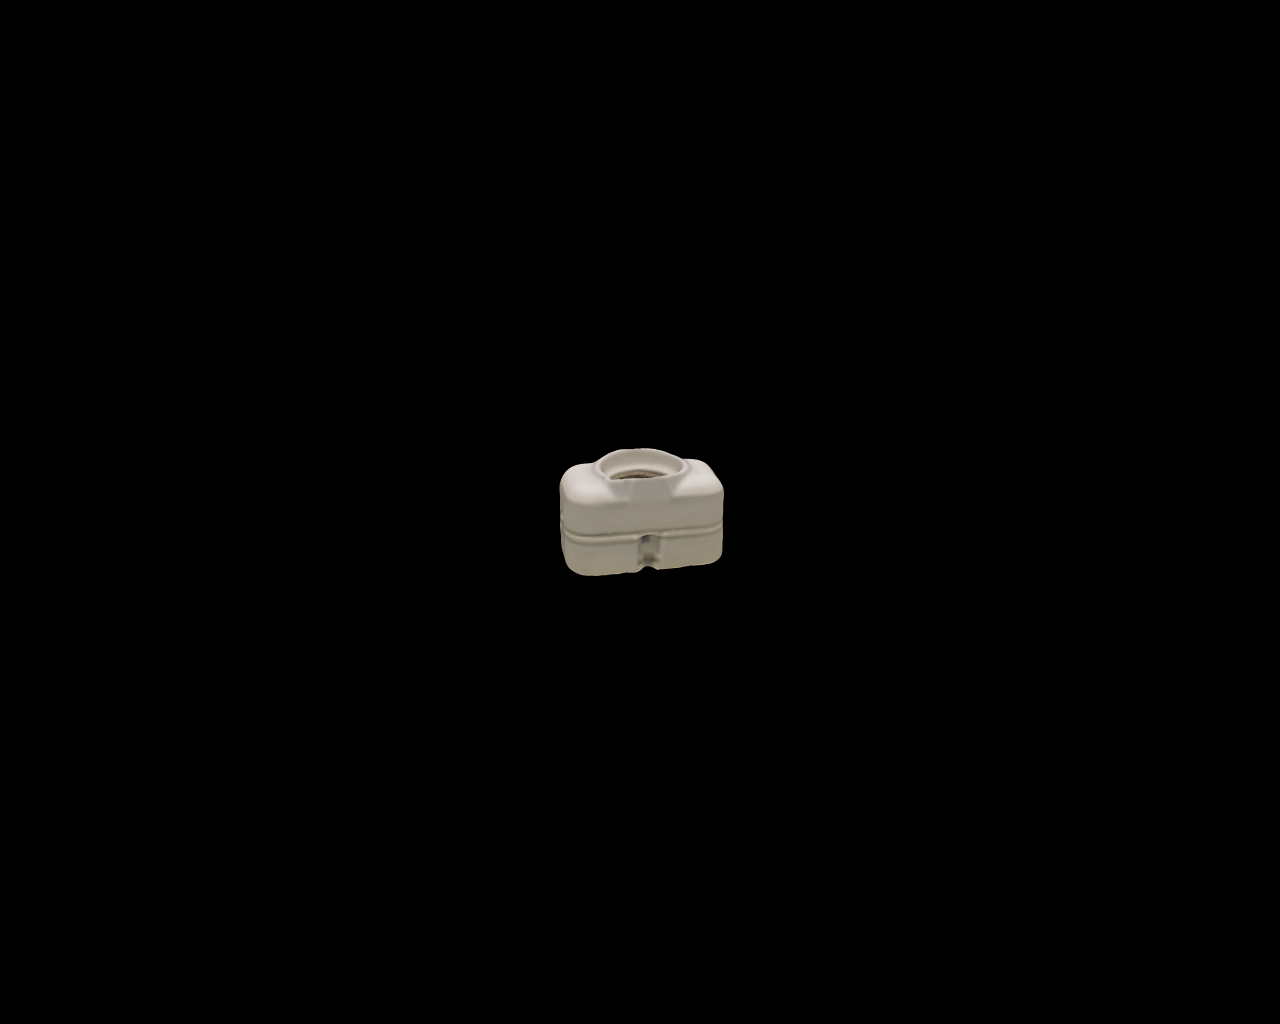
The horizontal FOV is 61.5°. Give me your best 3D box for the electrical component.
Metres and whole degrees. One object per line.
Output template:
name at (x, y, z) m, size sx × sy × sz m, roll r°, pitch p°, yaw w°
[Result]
electrical component at (0.001, -0.003, 0.650) m, size 0.095 × 0.059 × 0.054 m, roll -4°, pitch 24°, yaw -9°
